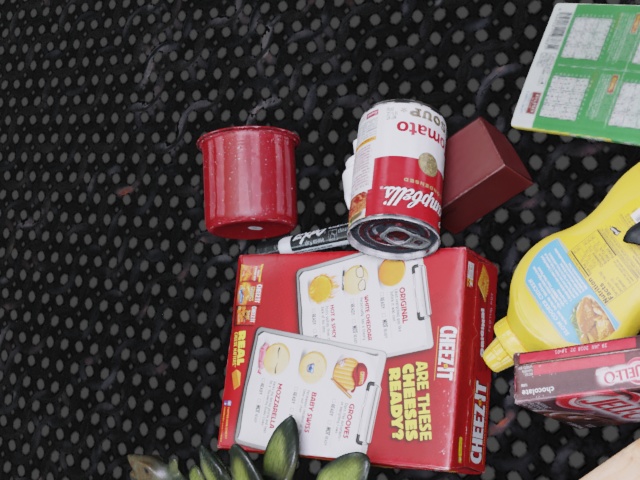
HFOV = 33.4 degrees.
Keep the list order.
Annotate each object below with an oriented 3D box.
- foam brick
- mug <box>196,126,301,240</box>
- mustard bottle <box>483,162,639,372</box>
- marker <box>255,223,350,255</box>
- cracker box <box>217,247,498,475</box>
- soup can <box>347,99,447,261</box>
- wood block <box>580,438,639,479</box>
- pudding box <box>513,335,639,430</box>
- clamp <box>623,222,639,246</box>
[{"bbox_3d":[0.116,-0.050,0.838,0.078,0.052,0.051,-34,59,22],"label":"foam brick"},{"bbox_3d":[-0.066,-0.045,0.951,0.117,0.093,0.081,153,117,-61],"label":"mug"},{"bbox_3d":[0.194,0.032,0.755,0.192,0.058,0.096,-40,62,19],"label":"mustard bottle"},{"bbox_3d":[-0.006,0.001,0.929,0.121,0.020,0.020,-12,70,33],"label":"marker"},{"bbox_3d":[0.028,0.094,0.846,0.214,0.072,0.164,-2,76,34],"label":"cracker box"},{"bbox_3d":[0.058,-0.044,0.791,0.069,0.068,0.102,-11,58,32],"label":"soup can"},{"bbox_3d":[0.183,0.211,0.690,0.206,0.090,0.091,-41,57,18],"label":"wood block"},{"bbox_3d":[0.190,0.096,0.703,0.090,0.113,0.039,-12,69,32],"label":"pudding box"},{"bbox_3d":[0.298,0.035,0.628,0.210,0.036,0.164,-25,75,36],"label":"clamp"}]
